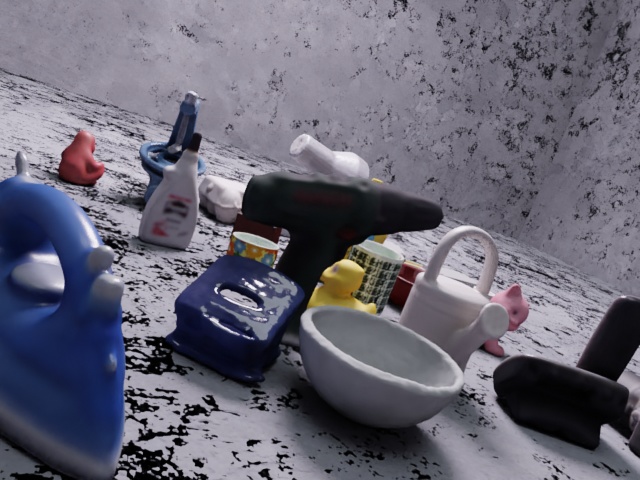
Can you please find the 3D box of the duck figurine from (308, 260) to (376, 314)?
[{"bbox_3d":[0.034,0.071,0.787,0.104,0.086,0.078,23,11,15],"label":"duck figurine"}]

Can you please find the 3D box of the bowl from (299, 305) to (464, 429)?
[{"bbox_3d":[0.049,0.131,0.555,0.167,0.075,0.167,20,11,-4],"label":"bowl"}]

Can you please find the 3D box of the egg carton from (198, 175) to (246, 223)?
[{"bbox_3d":[-0.187,-0.081,1.172,0.108,0.069,0.149,12,14,-37],"label":"egg carton"}]

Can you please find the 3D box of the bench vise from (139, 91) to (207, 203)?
[{"bbox_3d":[-0.276,-0.175,1.070,0.122,0.220,0.206,14,13,-29],"label":"bench vise"}]

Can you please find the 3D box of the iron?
[{"bbox_3d":[-0.191,0.035,0.410,0.257,0.141,0.119,29,14,38],"label":"iron"}]

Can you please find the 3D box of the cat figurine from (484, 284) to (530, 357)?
[{"bbox_3d":[0.279,0.117,0.922,0.128,0.118,0.067,19,11,-9],"label":"cat figurine"}]

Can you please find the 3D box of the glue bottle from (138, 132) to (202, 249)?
[{"bbox_3d":[-0.204,-0.075,0.835,0.078,0.173,0.037,12,13,-35],"label":"glue bottle"}]

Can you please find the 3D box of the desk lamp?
[{"bbox_3d":[-0.016,-0.110,1.239,0.204,0.213,0.117,12,13,-36],"label":"desk lamp"}]

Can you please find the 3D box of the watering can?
[{"bbox_3d":[0.164,0.079,0.700,0.101,0.194,0.172,10,15,-42],"label":"watering can"}]

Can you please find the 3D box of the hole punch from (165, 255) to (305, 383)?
[{"bbox_3d":[-0.080,0.073,0.563,0.108,0.091,0.101,23,11,12],"label":"hole punch"}]

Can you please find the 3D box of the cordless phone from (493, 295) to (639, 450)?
[{"bbox_3d":[0.309,0.139,0.693,0.147,0.185,0.094,19,11,-7],"label":"cordless phone"}]

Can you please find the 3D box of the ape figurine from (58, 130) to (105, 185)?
[{"bbox_3d":[-0.421,-0.148,1.013,0.077,0.092,0.076,23,11,13],"label":"ape figurine"}]

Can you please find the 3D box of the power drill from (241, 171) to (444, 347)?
[{"bbox_3d":[0.009,0.020,0.667,0.230,0.208,0.075,18,11,-14],"label":"power drill"}]

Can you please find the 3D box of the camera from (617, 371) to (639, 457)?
[{"bbox_3d":[0.453,0.224,0.763,0.143,0.101,0.136,15,12,-24],"label":"camera"}]
